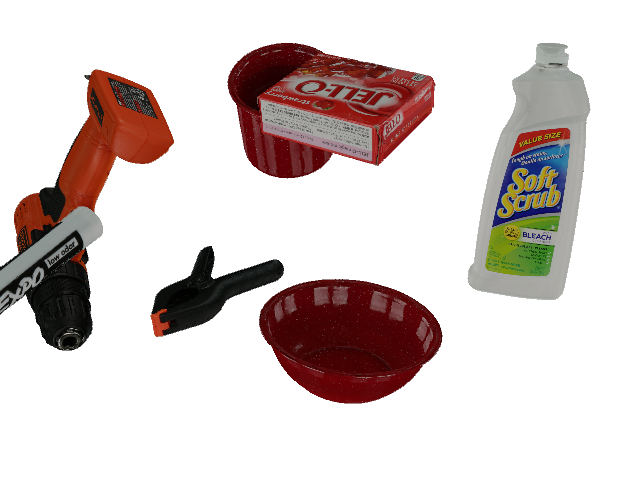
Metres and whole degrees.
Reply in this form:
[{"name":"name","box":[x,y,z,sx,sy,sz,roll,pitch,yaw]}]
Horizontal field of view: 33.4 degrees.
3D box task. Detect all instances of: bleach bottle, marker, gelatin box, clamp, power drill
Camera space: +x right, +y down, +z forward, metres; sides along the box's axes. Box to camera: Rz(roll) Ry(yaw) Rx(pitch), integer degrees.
[{"name":"bleach bottle","box":[0.209,-0.070,1.064,0.103,0.251,0.068,8,20,15]},{"name":"marker","box":[-0.151,0.022,0.512,0.020,0.020,0.121,0,33,40]},{"name":"gelatin box","box":[0.017,-0.086,0.675,0.089,0.030,0.073,17,40,28]},{"name":"clamp","box":[-0.123,0.057,1.217,0.120,0.039,0.171,0,30,29]},{"name":"power drill","box":[-0.188,-0.028,0.857,0.057,0.188,0.184,18,27,-36]}]

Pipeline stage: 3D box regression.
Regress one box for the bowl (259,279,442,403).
[{"name":"bowl","box":[0.025,0.096,0.949,0.162,0.055,0.162,4,27,-2]}]

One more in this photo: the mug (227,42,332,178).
[{"name":"mug","box":[-0.019,-0.114,0.918,0.117,0.081,0.093,-33,56,-22]}]
